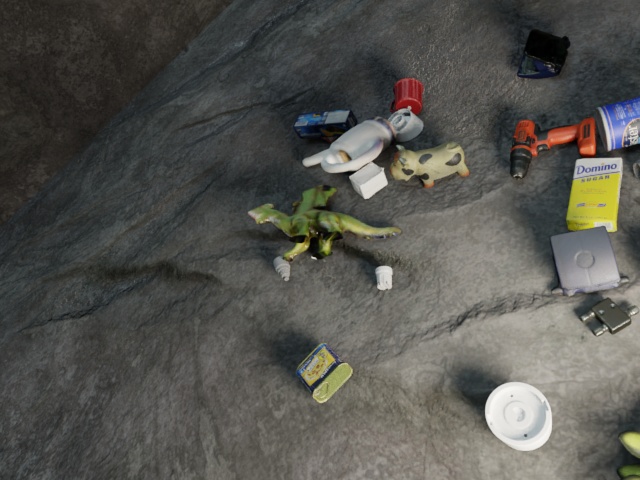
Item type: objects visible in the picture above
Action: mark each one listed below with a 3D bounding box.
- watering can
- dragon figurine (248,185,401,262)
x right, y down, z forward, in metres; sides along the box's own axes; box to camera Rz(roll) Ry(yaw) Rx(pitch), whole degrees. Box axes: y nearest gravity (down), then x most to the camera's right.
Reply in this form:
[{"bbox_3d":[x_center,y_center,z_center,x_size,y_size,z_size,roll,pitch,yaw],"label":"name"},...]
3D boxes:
[{"bbox_3d":[0.086,-0.272,1.518,0.226,0.102,0.349,-37,23,-16],"label":"watering can"},{"bbox_3d":[0.004,-0.071,1.408,0.410,0.119,0.249,-7,49,5],"label":"dragon figurine"}]
